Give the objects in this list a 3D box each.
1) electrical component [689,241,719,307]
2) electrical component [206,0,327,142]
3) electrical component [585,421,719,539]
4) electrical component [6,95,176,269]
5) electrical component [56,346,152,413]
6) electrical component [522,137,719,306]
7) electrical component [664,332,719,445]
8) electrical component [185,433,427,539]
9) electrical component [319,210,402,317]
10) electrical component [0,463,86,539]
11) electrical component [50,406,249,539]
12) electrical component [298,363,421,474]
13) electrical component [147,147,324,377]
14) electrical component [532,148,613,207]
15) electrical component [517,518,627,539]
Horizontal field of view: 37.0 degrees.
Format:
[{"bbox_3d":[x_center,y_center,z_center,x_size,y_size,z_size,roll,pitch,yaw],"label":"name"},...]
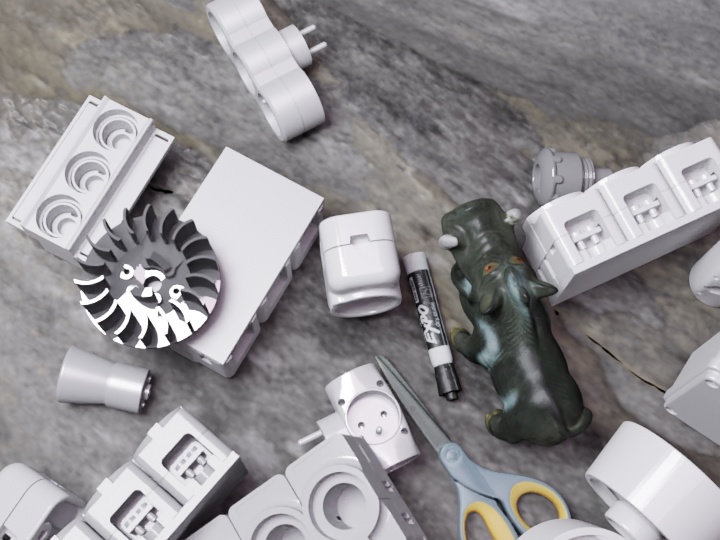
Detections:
[{"bbox_3d":[0.307,0.003,0.836,0.079,0.077,0.043,14,73,3],"label":"electrical component"},{"bbox_3d":[-0.064,-0.180,0.898,0.074,0.052,0.138,-29,75,-10],"label":"electrical component"},{"bbox_3d":[0.210,0.167,0.768,0.108,0.108,0.060,43,83,11],"label":"electrical component"},{"bbox_3d":[-0.210,-0.066,0.853,0.079,0.063,0.121,27,74,7],"label":"electrical component"},{"bbox_3d":[-0.192,0.086,0.818,0.065,0.044,0.044,13,73,-2],"label":"electrical component"},{"bbox_3d":[0.209,-0.040,0.840,0.150,0.089,0.061,-24,75,-8],"label":"electrical component"},{"bbox_3d":[0.295,0.097,0.790,0.109,0.108,0.056,34,72,9],"label":"electrical component"},{"bbox_3d":[-0.044,0.192,0.748,0.150,0.062,0.089,-36,70,8],"label":"electrical component"},{"bbox_3d":[0.000,0.000,0.820,0.054,0.095,0.059,-8,73,-4],"label":"electrical component"},{"bbox_3d":[-0.251,0.190,0.769,0.059,0.053,0.095,28,75,21],"label":"electrical component"},{"bbox_3d":[-0.155,0.175,0.764,0.062,0.089,0.150,39,76,10],"label":"electrical component"},{"bbox_3d":[-0.007,0.121,0.808,0.079,0.044,0.077,-25,75,-9],"label":"electrical component"},{"bbox_3d":[-0.102,-0.004,0.836,0.089,0.061,0.150,28,74,7],"label":"electrical component"},{"bbox_3d":[0.174,-0.075,0.875,0.062,0.048,0.048,1,72,-8],"label":"electrical component"},{"bbox_3d":[0.157,0.231,0.758,0.108,0.060,0.108,2,78,-11],"label":"electrical component"}]
